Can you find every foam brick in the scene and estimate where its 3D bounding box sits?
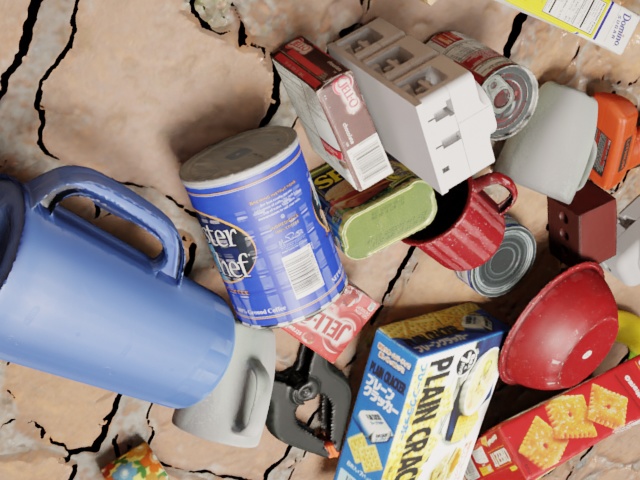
[{"bbox_3d":[0.280,-0.015,1.137,0.051,0.053,0.078,-23,126,-17],"label":"foam brick"}]

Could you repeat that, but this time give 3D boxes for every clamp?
[{"bbox_3d":[-0.015,0.134,1.058,0.164,0.036,0.210,-36,126,-7],"label":"clamp"}]

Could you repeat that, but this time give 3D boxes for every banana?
[{"bbox_3d":[0.332,0.111,1.252,0.197,0.037,0.070,14,109,-36],"label":"banana"}]

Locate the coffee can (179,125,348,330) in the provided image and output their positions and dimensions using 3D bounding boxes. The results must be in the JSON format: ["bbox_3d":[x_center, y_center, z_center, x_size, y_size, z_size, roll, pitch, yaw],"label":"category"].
[{"bbox_3d":[-0.046,-0.011,0.893,0.102,0.103,0.140,-27,114,-15],"label":"coffee can"}]

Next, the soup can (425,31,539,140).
[{"bbox_3d":[0.135,-0.139,0.946,0.068,0.102,0.068,-15,123,-24],"label":"soup can"}]

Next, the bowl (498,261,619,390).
[{"bbox_3d":[0.264,0.104,1.126,0.161,0.055,0.162,-28,140,-27],"label":"bowl"}]

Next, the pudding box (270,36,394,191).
[{"bbox_3d":[0.010,-0.107,0.898,0.039,0.090,0.113,-32,129,-10],"label":"pudding box"}]

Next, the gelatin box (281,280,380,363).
[{"bbox_3d":[0.001,0.064,0.996,0.089,0.030,0.073,38,92,-31],"label":"gelatin box"}]

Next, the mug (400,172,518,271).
[{"bbox_3d":[0.133,-0.027,1.014,0.117,0.093,0.081,-31,139,22],"label":"mug"}]

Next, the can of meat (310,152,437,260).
[{"bbox_3d":[0.042,-0.035,0.963,0.102,0.084,0.057,-28,129,-14],"label":"can of meat"}]

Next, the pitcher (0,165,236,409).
[{"bbox_3d":[-0.177,0.046,0.851,0.242,0.149,0.145,30,65,-43],"label":"pitcher"}]

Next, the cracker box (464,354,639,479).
[{"bbox_3d":[0.276,0.212,1.203,0.213,0.072,0.164,-22,165,-18],"label":"cracker box"}]

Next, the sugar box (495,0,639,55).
[{"bbox_3d":[0.191,-0.220,0.938,0.175,0.093,0.048,11,111,-36],"label":"sugar box"}]

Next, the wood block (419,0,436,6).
[{"bbox_3d":[0.115,-0.300,0.848,0.206,0.091,0.090,-45,130,0],"label":"wood block"}]

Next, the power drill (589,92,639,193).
[{"bbox_3d":[0.363,-0.135,1.098,0.187,0.057,0.184,-17,136,-19],"label":"power drill"}]

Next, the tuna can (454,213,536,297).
[{"bbox_3d":[0.182,0.016,1.109,0.086,0.034,0.086,-15,124,-24],"label":"tuna can"}]
